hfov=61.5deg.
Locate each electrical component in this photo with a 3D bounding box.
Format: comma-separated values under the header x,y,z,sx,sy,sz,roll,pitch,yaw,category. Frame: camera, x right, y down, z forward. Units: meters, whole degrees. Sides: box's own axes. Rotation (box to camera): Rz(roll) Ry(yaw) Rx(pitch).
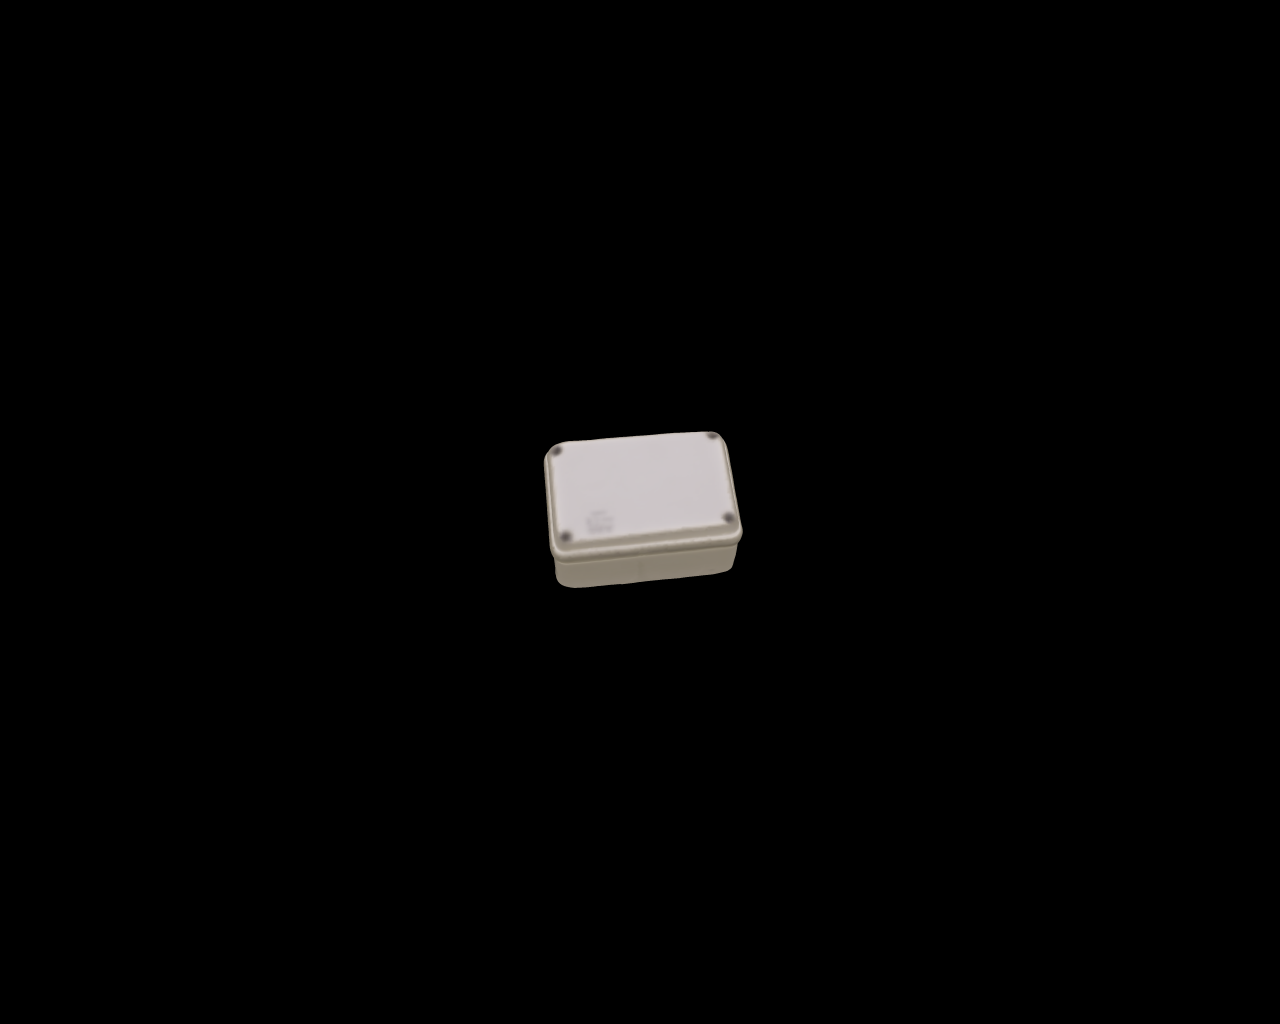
x,y,z,sx,sy,sz,roll,pitch,yaw,category
0.001,-0.003,0.650,0.113,0.078,0.057,-5,-31,-3,electrical component
